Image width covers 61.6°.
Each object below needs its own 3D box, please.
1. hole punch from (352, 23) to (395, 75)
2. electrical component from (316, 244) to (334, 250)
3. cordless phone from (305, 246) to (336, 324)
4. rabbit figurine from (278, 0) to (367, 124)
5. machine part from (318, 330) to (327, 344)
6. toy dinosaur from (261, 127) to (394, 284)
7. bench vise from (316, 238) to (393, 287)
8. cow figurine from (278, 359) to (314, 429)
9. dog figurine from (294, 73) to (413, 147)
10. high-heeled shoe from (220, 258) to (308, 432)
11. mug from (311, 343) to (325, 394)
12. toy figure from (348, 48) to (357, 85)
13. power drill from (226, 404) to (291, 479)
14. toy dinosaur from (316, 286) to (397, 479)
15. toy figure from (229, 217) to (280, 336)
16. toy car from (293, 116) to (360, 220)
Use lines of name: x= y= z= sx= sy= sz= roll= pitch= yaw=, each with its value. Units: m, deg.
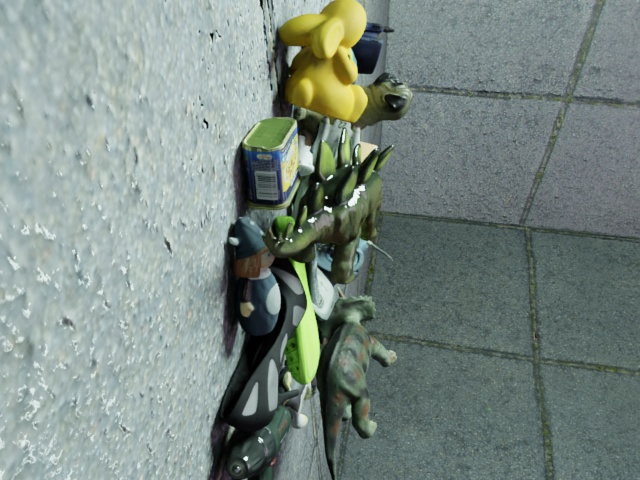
hole punch: x=0.065 y=-0.383 z=1.066 sx=0.116 sy=0.142 sz=0.092 roll=-100 pitch=-161 yaw=-80
electrical component: x=-0.004 y=-0.003 z=1.011 sx=0.078 sy=0.102 sz=0.045 roll=11 pitch=78 yaw=-59
cordless phone: x=-0.021 y=0.047 z=0.977 sx=0.146 sy=0.089 sz=0.184 roll=-58 pitch=149 yaw=-70
rabbit figurine: x=0.006 y=-0.275 z=0.792 sx=0.162 sy=0.122 sz=0.173 roll=4 pitch=114 yaw=-60
machine part: x=-0.005 y=0.218 z=1.281 sx=0.179 sy=0.056 sz=0.179 roll=5 pitch=90 yaw=-80
toy dinosaur: x=0.022 y=-0.047 z=0.766 sx=0.471 sy=0.105 sz=0.198 roll=-52 pitch=155 yaw=-59
bench vise: x=0.064 y=0.010 z=1.223 sx=0.223 sy=0.129 sz=0.240 roll=-31 pitch=145 yaw=-35
cow figurine: x=-0.050 y=0.257 z=0.995 sx=0.167 sy=0.068 sz=0.098 roll=-74 pitch=161 yaw=-54
dog figurine: x=0.062 y=-0.218 z=0.950 sx=0.172 sy=0.191 sz=0.121 roll=57 pitch=40 yaw=-79
high-heeled shoe: x=-0.088 y=0.125 z=0.730 sx=0.145 sy=0.086 sz=0.248 roll=7 pitch=69 yaw=-50
mug: x=-0.025 y=0.282 z=1.147 sx=0.107 sy=0.081 sz=0.109 roll=0 pitch=99 yaw=-70
toy figure: x=0.021 y=-0.330 z=0.966 sx=0.180 sy=0.082 sz=0.089 roll=24 pitch=53 yaw=-73
power drill: x=-0.094 y=0.346 z=0.764 sx=0.232 sy=0.086 sz=0.207 roll=-45 pitch=134 yaw=-80
toy dinosaur: x=0.048 y=0.250 z=1.065 sx=0.192 sy=0.131 sz=0.405 roll=55 pitch=28 yaw=-21
toy figure: x=-0.080 y=0.044 z=0.667 sx=0.064 sy=0.058 sz=0.154 roll=-111 pitch=-161 yaw=-62
toy car: x=0.008 y=-0.114 z=0.915 sx=0.056 sy=0.073 sz=0.201 roll=-97 pitch=-156 yaw=-59
